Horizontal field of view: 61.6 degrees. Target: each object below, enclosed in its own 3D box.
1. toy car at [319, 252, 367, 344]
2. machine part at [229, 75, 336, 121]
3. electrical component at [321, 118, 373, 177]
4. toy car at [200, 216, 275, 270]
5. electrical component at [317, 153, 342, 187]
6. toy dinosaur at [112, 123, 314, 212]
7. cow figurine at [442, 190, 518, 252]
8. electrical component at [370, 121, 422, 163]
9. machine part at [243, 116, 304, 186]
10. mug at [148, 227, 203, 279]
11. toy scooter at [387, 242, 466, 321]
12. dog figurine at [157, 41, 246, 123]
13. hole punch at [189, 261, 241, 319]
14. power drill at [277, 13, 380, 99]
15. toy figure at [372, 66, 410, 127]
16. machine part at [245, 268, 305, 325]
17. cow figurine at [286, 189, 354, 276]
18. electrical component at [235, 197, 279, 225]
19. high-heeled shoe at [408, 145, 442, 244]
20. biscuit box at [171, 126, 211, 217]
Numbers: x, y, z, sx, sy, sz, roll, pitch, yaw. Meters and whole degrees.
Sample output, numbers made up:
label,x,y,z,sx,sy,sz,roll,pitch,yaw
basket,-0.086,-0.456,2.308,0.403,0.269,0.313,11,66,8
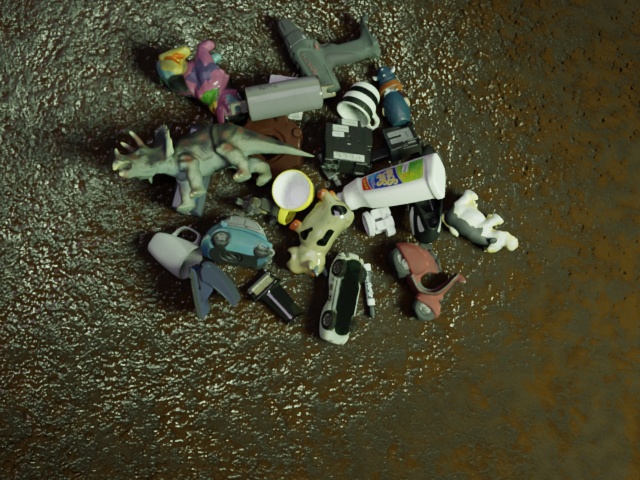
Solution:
label,x,y,z,sx,sy,sz,roll,pitch,yaw
toy car,0.050,0.125,1.175,0.073,0.056,0.201,19,76,-32
machine part,-0.082,-0.320,1.210,0.243,0.079,0.079,-11,79,-6
electrical component,0.061,-0.216,1.233,0.115,0.058,0.134,9,62,-9
toy car,-0.178,-0.002,1.192,0.162,0.109,0.103,10,61,-6
electrical component,0.035,-0.171,1.260,0.063,0.021,0.094,-31,79,-6
toy dinosaur,-0.233,-0.188,1.165,0.405,0.131,0.192,-20,83,-15
cow figurine,0.357,-0.023,1.201,0.098,0.068,0.167,-43,78,-1
electrical component,0.170,-0.221,1.244,0.119,0.047,0.075,-13,55,3
machine part,-0.120,-0.211,1.255,0.179,0.056,0.179,0,80,2
mug,-0.323,0.018,1.201,0.107,0.080,0.109,26,85,14
toy scooter,0.239,0.076,1.180,0.135,0.075,0.184,-25,82,-3
dog figurine,-0.269,-0.342,1.260,0.192,0.108,0.219,-17,81,-3
hole punch,-0.228,0.100,1.159,0.092,0.142,0.115,-14,93,0
power drill,0.028,-0.469,1.292,0.207,0.086,0.232,-22,81,-7
toy figure,0.170,-0.339,1.275,0.064,0.057,0.154,-12,74,-7
machine part,-0.097,0.133,1.195,0.139,0.039,0.084,41,74,10
cow figurine,-0.002,-0.004,1.190,0.127,0.085,0.195,44,100,20
electrical component,-0.134,-0.067,1.209,0.078,0.102,0.045,-3,75,26
high-heeled shoe,0.236,-0.110,1.182,0.086,0.145,0.248,4,80,1
biscuit box,-0.287,-0.158,1.243,0.059,0.062,0.202,10,78,4
